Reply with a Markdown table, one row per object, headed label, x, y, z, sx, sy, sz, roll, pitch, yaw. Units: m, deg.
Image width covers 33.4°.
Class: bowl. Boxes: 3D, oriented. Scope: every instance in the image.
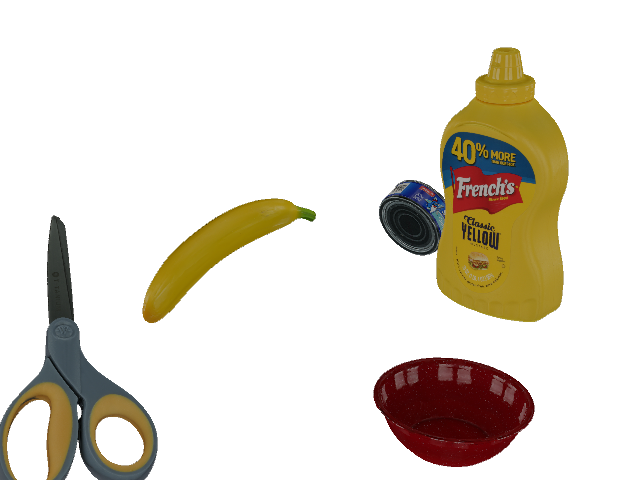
| label | x | y | z | sx | sy | sz | roll | pitch | yaw |
| --- | --- | --- | --- | --- | --- | --- | --- | --- | --- |
| bowl | 0.133 | 0.181 | 1.084 | 0.162 | 0.055 | 0.162 | 2 | 24 | -1 |

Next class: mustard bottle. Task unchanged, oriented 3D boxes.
| label | x | y | z | sx | sy | sz | roll | pitch | yaw |
| --- | --- | --- | --- | --- | --- | --- | --- | --- | --- |
| mustard bottle | 0.130 | -0.042 | 0.765 | 0.058 | 0.192 | 0.096 | -22 | 30 | -40 |

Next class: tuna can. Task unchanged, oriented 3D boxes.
| label | x | y | z | sx | sy | sz | roll | pitch | yaw |
| --- | --- | --- | --- | --- | --- | --- | --- | --- | --- |
| tuna can | 0.110 | -0.025 | 1.227 | 0.086 | 0.086 | 0.033 | 0 | 36 | 48 |

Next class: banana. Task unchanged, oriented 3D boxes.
| label | x | y | z | sx | sy | sz | roll | pitch | yaw |
| --- | --- | --- | --- | --- | --- | --- | --- | --- | --- |
| banana | -0.098 | 0.012 | 1.024 | 0.198 | 0.069 | 0.037 | -31 | 40 | 2 |

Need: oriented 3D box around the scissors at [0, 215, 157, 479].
| label | x | y | z | sx | sy | sz | roll | pitch | yaw |
| --- | --- | --- | --- | --- | --- | --- | --- | --- | --- |
| scissors | -0.134 | 0.067 | 0.630 | 0.096 | 0.201 | 0.016 | 14 | -45 | -9 |
